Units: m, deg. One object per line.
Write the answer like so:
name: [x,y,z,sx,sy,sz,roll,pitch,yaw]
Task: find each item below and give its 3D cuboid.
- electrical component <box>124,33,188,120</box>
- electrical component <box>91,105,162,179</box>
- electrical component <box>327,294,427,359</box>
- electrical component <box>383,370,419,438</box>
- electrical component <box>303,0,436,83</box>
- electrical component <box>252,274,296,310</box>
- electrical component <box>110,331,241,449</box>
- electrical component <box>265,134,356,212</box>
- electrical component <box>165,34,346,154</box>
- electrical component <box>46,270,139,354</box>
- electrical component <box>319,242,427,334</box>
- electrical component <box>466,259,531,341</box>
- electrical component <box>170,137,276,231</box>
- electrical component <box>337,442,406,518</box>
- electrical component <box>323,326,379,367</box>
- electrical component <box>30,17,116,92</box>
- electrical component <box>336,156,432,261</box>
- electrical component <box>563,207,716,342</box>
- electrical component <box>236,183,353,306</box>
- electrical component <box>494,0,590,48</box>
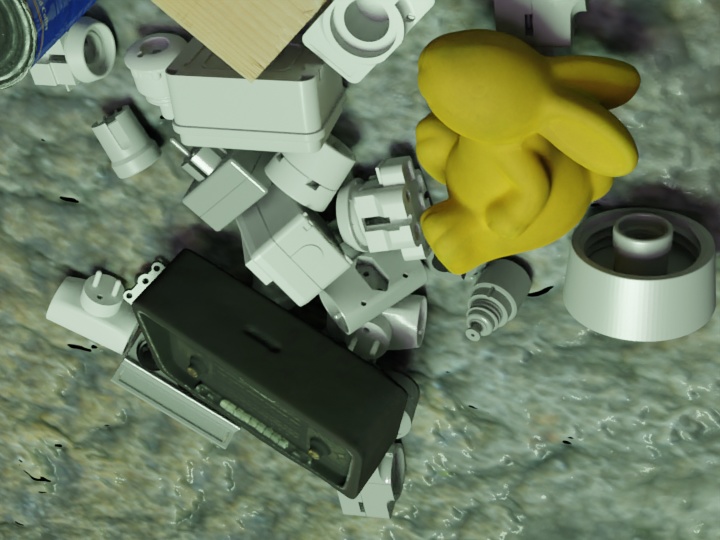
electrical component: [-0.146,-0.142,0.804,0.048,0.048,0.062,6,137,14]
electrical component: [-0.186,-0.102,0.854,0.040,0.040,0.046,-16,116,29]
electrical component: [0.010,0.047,0.889,0.077,0.079,0.043,7,121,13]
electrical component: [-0.019,0.137,0.978,0.138,0.073,0.052,-6,126,23]
electrical component: [0.009,-0.174,0.716,0.050,0.055,0.089,38,130,-14]
electrical component: [-0.073,0.007,0.910,0.040,0.040,0.046,8,125,12]
electrical component: [-0.162,0.104,1.002,0.121,0.078,0.063,33,153,-11]
electrical component: [-0.036,-0.079,0.806,0.055,0.055,0.047,34,105,-11]
electrical component: [-0.073,-0.128,0.769,0.113,0.078,0.057,5,127,14]
electrical component: [-0.237,0.030,0.979,0.077,0.044,0.079,26,132,-5]
electrical component: [0.000,0.000,0.862,0.079,0.077,0.043,50,165,24]
electrical component: [0.104,0.026,0.844,0.040,0.078,0.040,21,138,20]
electrical component: [-0.113,-0.082,0.840,0.077,0.047,0.066,42,128,-19]
electrical component: [0.010,0.191,1.030,0.056,0.050,0.089,2,129,17]
electrical component: [-0.009,0.080,0.945,0.066,0.048,0.055,-1,120,20]
electrical component: [-0.218,-0.166,0.807,0.055,0.048,0.066,7,131,22]
electrical component: [0.018,-0.044,0.822,0.057,0.058,0.078,-6,114,24]
electrical component: [0.200,-0.005,0.765,0.108,0.108,0.060,4,124,15]
electrical component: [-0.057,-0.024,0.841,0.061,0.096,0.061,-40,120,6]
electrical component: [0.115,-0.189,0.672,0.056,0.050,0.089,3,130,16]
